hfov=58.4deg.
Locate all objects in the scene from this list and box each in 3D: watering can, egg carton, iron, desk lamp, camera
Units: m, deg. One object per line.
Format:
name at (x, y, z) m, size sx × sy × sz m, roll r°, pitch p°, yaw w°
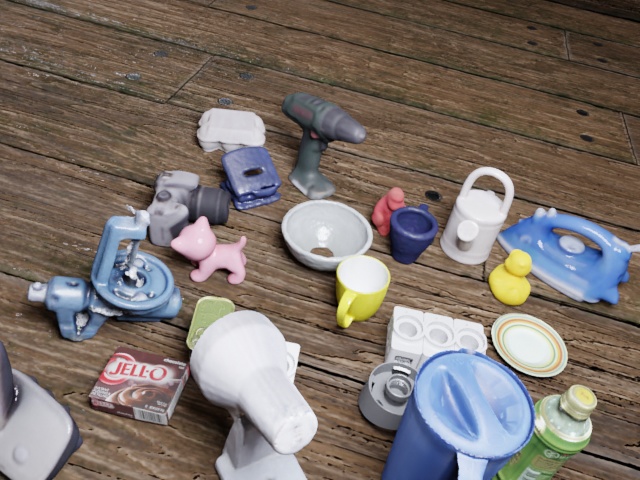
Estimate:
watering can at (0.304, -0.048, 1.093) m, size 0.101 × 0.194 × 0.173 m, roll 11°, pitch 42°, yaw 0°
egg carton at (-0.198, -0.242, 1.286) m, size 0.150 × 0.069 × 0.107 m, roll 3°, pitch 43°, yaw -9°
iron at (0.479, 0.008, 1.109) m, size 0.257 × 0.141 × 0.119 m, roll 31°, pitch 46°, yaw 21°
desk lamp at (-0.071, 0.221, 0.702) m, size 0.118 × 0.213 × 0.202 m, roll -17°, pitch 49°, yaw -28°
camera at (-0.239, -0.065, 1.061) m, size 0.137 × 0.101 × 0.143 m, roll 7°, pitch 42°, yaw -5°

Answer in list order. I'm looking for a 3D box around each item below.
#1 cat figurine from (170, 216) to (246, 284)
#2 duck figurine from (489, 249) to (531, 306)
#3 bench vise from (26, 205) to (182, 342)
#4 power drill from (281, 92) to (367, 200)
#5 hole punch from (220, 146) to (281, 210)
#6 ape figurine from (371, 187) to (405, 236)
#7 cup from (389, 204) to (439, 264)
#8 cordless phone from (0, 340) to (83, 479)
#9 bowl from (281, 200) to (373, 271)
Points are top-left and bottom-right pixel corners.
cat figurine at (-0.186, 0.013, 0.975) m, size 0.128 × 0.118 × 0.067 m, roll 1°, pitch 43°, yaw -11°
duck figurine at (0.363, 0.063, 1.065) m, size 0.077 × 0.086 × 0.104 m, roll 15°, pitch 42°, yaw 4°
bench vise at (-0.306, 0.056, 0.825) m, size 0.208 × 0.220 × 0.121 m, roll -20°, pitch 51°, yaw -30°
power drill at (0.000, -0.192, 1.171) m, size 0.076 × 0.208 × 0.229 m, roll -24°, pitch 53°, yaw -32°
hole punch at (-0.137, -0.127, 1.158) m, size 0.109 × 0.091 × 0.100 m, roll -18°, pitch 50°, yaw -28°
ape figurine at (0.143, -0.065, 1.151) m, size 0.078 × 0.092 × 0.076 m, roll 2°, pitch 43°, yaw -10°
cup at (0.174, -0.010, 1.097) m, size 0.091 × 0.095 × 0.118 m, roll 23°, pitch 43°, yaw 12°
cordless phone at (-0.364, 0.198, 0.684) m, size 0.147 × 0.185 × 0.094 m, roll 28°, pitch 45°, yaw 18°
bowl at (0.010, 0.004, 1.060) m, size 0.167 × 0.075 × 0.167 m, roll 6°, pitch 42°, yaw -6°
